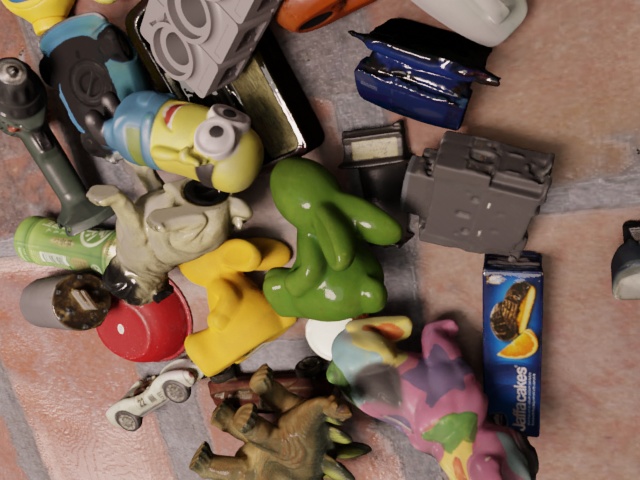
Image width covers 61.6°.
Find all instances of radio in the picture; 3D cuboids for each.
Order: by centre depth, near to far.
[{"bbox_3d":[-0.105,-0.178,0.599,0.131,0.073,0.229,-24,99,25],"label":"radio"}]

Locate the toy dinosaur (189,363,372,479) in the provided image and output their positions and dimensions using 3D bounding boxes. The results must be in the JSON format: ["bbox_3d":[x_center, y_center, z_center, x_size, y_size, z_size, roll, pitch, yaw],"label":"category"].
[{"bbox_3d":[-0.060,0.289,0.685,0.198,0.105,0.471,34,138,-5],"label":"toy dinosaur"}]

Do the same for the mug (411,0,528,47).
[{"bbox_3d":[0.138,-0.220,0.474,0.107,0.110,0.081,27,114,-30],"label":"mug"}]

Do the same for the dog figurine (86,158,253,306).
[{"bbox_3d":[-0.165,0.009,0.619,0.172,0.121,0.190,20,134,14],"label":"dog figurine"}]

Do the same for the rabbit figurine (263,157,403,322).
[{"bbox_3d":[-0.001,-0.002,0.556,0.159,0.121,0.170,15,131,55],"label":"rabbit figurine"}]

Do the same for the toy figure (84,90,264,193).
[{"bbox_3d":[-0.142,-0.103,0.545,0.180,0.089,0.082,13,77,17],"label":"toy figure"}]

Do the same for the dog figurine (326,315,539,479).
[{"bbox_3d":[0.112,0.188,0.551,0.191,0.219,0.108,3,128,-14],"label":"dog figurine"}]

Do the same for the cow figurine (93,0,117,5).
[{"bbox_3d":[-0.244,-0.315,0.588,0.167,0.068,0.098,1,98,1],"label":"cow figurine"}]

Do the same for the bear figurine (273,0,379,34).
[{"bbox_3d":[-0.024,-0.305,0.505,0.132,0.120,0.195,-20,96,21],"label":"bear figurine"}]

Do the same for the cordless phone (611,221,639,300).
[{"bbox_3d":[0.365,0.070,0.516,0.147,0.089,0.184,-8,110,22],"label":"cordless phone"}]

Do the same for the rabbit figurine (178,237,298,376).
[{"bbox_3d":[-0.116,0.059,0.669,0.162,0.122,0.173,-43,72,24],"label":"rabbit figurine"}]

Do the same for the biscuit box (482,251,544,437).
[{"bbox_3d":[0.213,0.116,0.597,0.063,0.059,0.202,0,109,20],"label":"biscuit box"}]

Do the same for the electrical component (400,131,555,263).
[{"bbox_3d":[0.151,-0.043,0.541,0.134,0.058,0.114,14,140,14],"label":"electrical component"}]

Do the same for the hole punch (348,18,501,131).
[{"bbox_3d":[0.095,-0.152,0.519,0.142,0.116,0.092,25,123,10],"label":"hole punch"}]

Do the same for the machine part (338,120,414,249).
[{"bbox_3d":[0.069,-0.059,0.601,0.084,0.039,0.138,-9,104,14],"label":"machine part"}]

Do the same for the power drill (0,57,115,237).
[{"bbox_3d":[-0.334,-0.108,0.655,0.232,0.086,0.207,14,138,56],"label":"power drill"}]

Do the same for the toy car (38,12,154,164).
[{"bbox_3d":[-0.240,-0.178,0.631,0.109,0.103,0.161,-16,108,19],"label":"toy car"}]

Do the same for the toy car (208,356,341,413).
[{"bbox_3d":[-0.069,0.213,0.739,0.202,0.053,0.089,-8,109,21],"label":"toy car"}]

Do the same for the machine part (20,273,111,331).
[{"bbox_3d":[-0.358,0.087,0.749,0.243,0.079,0.079,-8,107,47],"label":"machine part"}]

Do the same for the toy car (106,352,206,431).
[{"bbox_3d":[-0.233,0.218,0.785,0.202,0.073,0.056,-35,95,27],"label":"toy car"}]
